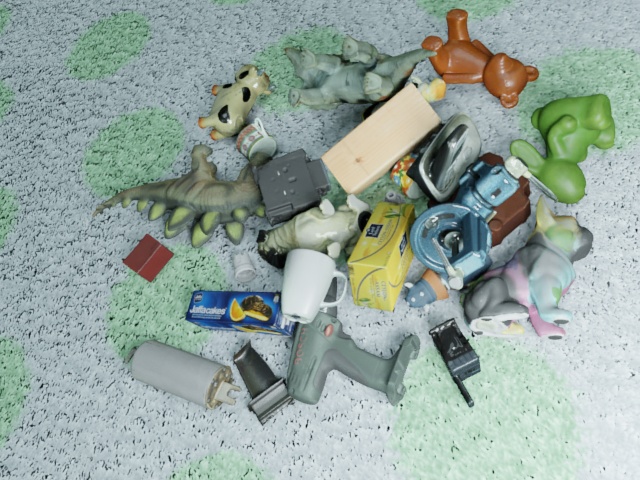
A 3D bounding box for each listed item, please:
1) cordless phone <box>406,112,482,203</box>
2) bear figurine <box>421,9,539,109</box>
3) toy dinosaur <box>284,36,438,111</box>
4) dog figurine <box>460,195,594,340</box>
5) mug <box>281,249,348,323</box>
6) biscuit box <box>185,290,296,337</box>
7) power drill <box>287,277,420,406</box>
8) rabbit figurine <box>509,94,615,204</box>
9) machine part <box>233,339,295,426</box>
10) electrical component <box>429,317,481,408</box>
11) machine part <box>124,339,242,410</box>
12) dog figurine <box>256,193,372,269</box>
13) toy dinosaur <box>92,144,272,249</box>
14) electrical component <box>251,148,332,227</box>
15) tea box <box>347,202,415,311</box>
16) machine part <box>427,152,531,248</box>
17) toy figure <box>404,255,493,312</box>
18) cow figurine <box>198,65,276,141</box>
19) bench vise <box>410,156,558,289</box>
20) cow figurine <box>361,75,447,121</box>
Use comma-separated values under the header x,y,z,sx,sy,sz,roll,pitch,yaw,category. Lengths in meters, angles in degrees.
x,y,z,sx,sy,sz,roll,pitch,yaw,category
0.216,-0.156,0.861,0.089,0.184,0.146,36,75,10,cordless phone
0.311,-0.343,1.035,0.120,0.131,0.196,-48,53,-8,bear figurine
0.080,-0.311,1.032,0.405,0.192,0.131,13,108,38,toy dinosaur
0.321,0.039,0.836,0.192,0.108,0.219,0,58,22,dog figurine
-0.014,0.082,0.873,0.110,0.080,0.107,16,67,2,mug
-0.141,0.127,0.949,0.203,0.059,0.063,-2,63,30,biscuit box
0.053,0.164,0.872,0.208,0.085,0.232,14,66,20,power drill
0.404,-0.147,0.904,0.159,0.121,0.170,8,80,26,rabbit figurine
-0.104,0.237,0.910,0.084,0.039,0.139,-37,59,3,machine part
0.213,0.185,0.807,0.048,0.074,0.119,-29,53,2,electrical component
-0.241,0.231,0.936,0.244,0.079,0.079,13,67,25,machine part
-0.004,-0.007,0.988,0.191,0.172,0.121,-15,72,47,dog figurine
-0.245,-0.089,1.095,0.472,0.105,0.198,4,64,19,toy dinosaur
-0.049,-0.100,0.994,0.134,0.058,0.115,-20,73,0,electrical component
0.107,0.023,0.885,0.068,0.098,0.170,8,42,23,tea box
0.276,-0.072,0.938,0.179,0.056,0.179,-9,59,14,machine part
0.209,0.064,0.886,0.154,0.057,0.064,-34,51,5,toy figure
-0.182,-0.319,1.214,0.127,0.085,0.195,3,61,27,cow figurine
0.219,-0.017,0.783,0.224,0.128,0.241,-33,16,29,bench vise
0.169,-0.273,1.081,0.167,0.068,0.098,-37,52,-4,cow figurine
